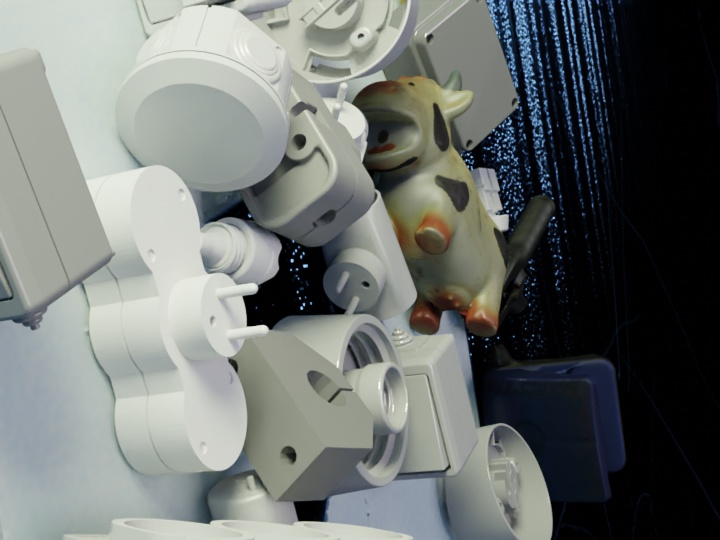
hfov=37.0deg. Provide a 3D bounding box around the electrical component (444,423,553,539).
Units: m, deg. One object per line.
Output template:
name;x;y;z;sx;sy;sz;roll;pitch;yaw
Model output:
electrical component;0.106;0.170;0.837;0.099;0.064;0.099;-9;90;-66

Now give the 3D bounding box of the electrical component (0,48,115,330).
electrical component;-0.134;-0.019;0.368;0.061;0.062;0.096;-50;127;-60

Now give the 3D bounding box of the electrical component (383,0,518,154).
electrical component;0.068;-0.156;0.838;0.078;0.057;0.113;-43;127;-25

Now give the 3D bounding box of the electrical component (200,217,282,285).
electrical component;-0.068;-0.010;0.549;0.061;0.035;0.035;12;71;-62

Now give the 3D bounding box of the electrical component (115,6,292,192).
electrical component;-0.072;-0.080;0.511;0.051;0.080;0.080;-83;152;-42

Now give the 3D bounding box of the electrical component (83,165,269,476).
electrical component;-0.075;0.022;0.473;0.052;0.074;0.138;-33;112;-64

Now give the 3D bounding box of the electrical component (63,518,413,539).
electrical component;-0.039;0.138;0.441;0.150;0.089;0.061;16;77;-48

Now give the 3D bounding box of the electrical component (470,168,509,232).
electrical component;0.100;-0.055;0.927;0.066;0.048;0.055;-8;81;-66

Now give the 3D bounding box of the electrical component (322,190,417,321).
electrical component;0.000;0.000;0.684;0.079;0.043;0.077;-62;137;-53

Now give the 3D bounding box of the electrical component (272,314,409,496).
electrical component;-0.007;0.076;0.621;0.108;0.060;0.108;-9;90;-66

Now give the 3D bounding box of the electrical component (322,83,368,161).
electrical component;-0.019;-0.075;0.642;0.079;0.044;0.077;109;-3;-48

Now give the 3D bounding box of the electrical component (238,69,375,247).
electrical component;-0.037;-0.063;0.577;0.095;0.054;0.059;60;16;23

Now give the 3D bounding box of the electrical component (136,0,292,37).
electrical component;-0.080;-0.157;0.538;0.061;0.062;0.096;-39;118;-63

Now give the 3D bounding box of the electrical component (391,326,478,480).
electrical component;0.032;0.085;0.704;0.061;0.062;0.096;-39;118;-63

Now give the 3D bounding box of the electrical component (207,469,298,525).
electrical component;-0.049;0.135;0.532;0.040;0.040;0.078;-35;114;-64

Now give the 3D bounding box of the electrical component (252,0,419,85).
electrical component;-0.015;-0.160;0.647;0.064;0.099;0.099;-22;102;-72
